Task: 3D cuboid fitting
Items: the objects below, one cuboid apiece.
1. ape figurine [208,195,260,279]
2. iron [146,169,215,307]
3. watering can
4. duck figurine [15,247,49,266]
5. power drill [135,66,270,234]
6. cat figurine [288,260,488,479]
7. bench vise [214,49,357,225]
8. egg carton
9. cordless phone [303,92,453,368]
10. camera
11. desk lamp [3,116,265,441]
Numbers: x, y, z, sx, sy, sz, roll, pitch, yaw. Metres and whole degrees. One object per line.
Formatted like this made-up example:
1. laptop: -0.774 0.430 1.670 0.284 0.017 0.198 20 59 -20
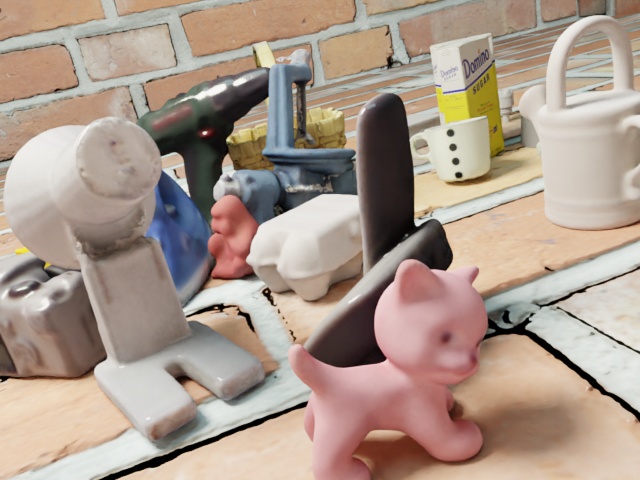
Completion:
1. ape figurine: -0.095 -0.005 0.639 0.076 0.092 0.077 -18 20 -13
2. iron: -0.196 -0.027 0.689 0.119 0.141 0.257 -18 20 -12
3. watering can: 0.262 -0.118 0.568 0.101 0.194 0.172 -26 23 -32
4. duck figurine: -0.349 0.016 0.752 0.077 0.086 0.105 0 24 32
5. power drill: -0.144 -0.117 0.803 0.229 0.209 0.075 -9 20 12
6. cat figurine: 0.044 0.064 0.323 0.128 0.118 0.067 -16 20 -8
7. bench vise: -0.036 -0.114 0.708 0.121 0.220 0.208 1 24 33
8. egg carton: 0.005 0.002 0.589 0.107 0.069 0.151 8 28 45
9. cordless phone: 0.034 -0.003 0.412 0.093 0.185 0.148 -1 23 31
10. camera: -0.259 0.057 0.562 0.142 0.101 0.137 -4 22 25
11. desk lamp: -0.153 0.011 0.452 0.118 0.214 0.202 -26 24 -32
